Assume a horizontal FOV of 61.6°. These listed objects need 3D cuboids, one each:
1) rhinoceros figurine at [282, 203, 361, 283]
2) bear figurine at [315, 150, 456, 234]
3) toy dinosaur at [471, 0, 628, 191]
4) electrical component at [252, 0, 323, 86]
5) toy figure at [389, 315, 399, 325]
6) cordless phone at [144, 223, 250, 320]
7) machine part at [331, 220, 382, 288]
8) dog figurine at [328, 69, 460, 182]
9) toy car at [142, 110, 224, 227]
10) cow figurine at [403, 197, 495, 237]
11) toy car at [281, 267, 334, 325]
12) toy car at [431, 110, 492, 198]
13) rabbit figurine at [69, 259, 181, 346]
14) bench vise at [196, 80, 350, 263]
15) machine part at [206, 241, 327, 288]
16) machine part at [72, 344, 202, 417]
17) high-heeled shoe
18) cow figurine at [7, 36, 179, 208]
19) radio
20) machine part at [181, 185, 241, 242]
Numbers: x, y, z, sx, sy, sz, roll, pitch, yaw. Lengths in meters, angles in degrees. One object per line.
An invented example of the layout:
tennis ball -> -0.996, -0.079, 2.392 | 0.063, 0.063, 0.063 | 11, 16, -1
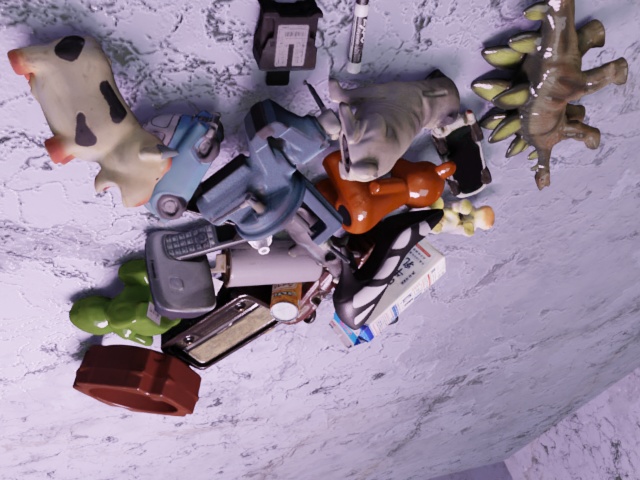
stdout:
rhinoceros figurine -> -0.002, -0.003, 0.881 | 0.190, 0.112, 0.073 | 51, 61, -37
bear figurine -> 0.106, -0.092, 0.858 | 0.196, 0.132, 0.120 | -28, 162, -22
toy dinosaur -> 0.333, -0.235, 0.790 | 0.199, 0.105, 0.470 | -18, 138, 1
electrical component -> -0.044, -0.231, 0.654 | 0.075, 0.048, 0.119 | -4, 138, -20
toy figure -> 0.118, 0.134, 1.161 | 0.089, 0.082, 0.180 | -34, 140, 22
cordless phone -> -0.174, 0.038, 0.844 | 0.184, 0.147, 0.088 | -18, 151, -3
machine part -> 0.098, 0.040, 1.016 | 0.179, 0.056, 0.179 | -30, 144, -24
dog figurine -> 0.117, -0.154, 0.733 | 0.191, 0.172, 0.121 | -8, 153, -5
toy car -> -0.197, -0.105, 0.696 | 0.103, 0.109, 0.161 | 28, 116, -18
cow figurine -> 0.242, -0.039, 1.008 | 0.167, 0.068, 0.098 | 3, 176, -27
toy car -> -0.013, 0.110, 1.079 | 0.089, 0.053, 0.202 | 10, 127, -43
toy car -> 0.237, -0.140, 0.899 | 0.073, 0.056, 0.201 | -22, 143, 11
rabbit figurine -> -0.336, 0.116, 0.919 | 0.170, 0.121, 0.159 | -11, 153, 16
bench vise -> -0.036, -0.069, 0.731 | 0.223, 0.129, 0.240 | -42, 130, 5
machine part -> -0.085, 0.040, 0.947 | 0.243, 0.079, 0.079 | -3, 139, -25
machine part -> -0.350, 0.274, 1.046 | 0.201, 0.087, 0.201 | 0, 150, 16
high-heeled shoe -> 0.123, 0.043, 0.882 | 0.249, 0.086, 0.145 | -21, 108, -25
cow figurine -> -0.239, -0.128, 0.596 | 0.127, 0.085, 0.194 | -22, 100, -9
radio -> -0.190, 0.153, 1.034 | 0.229, 0.073, 0.131 | -34, 136, 16
machine part -> -0.151, -0.047, 0.818 | 0.139, 0.084, 0.039 | 19, 157, -26
